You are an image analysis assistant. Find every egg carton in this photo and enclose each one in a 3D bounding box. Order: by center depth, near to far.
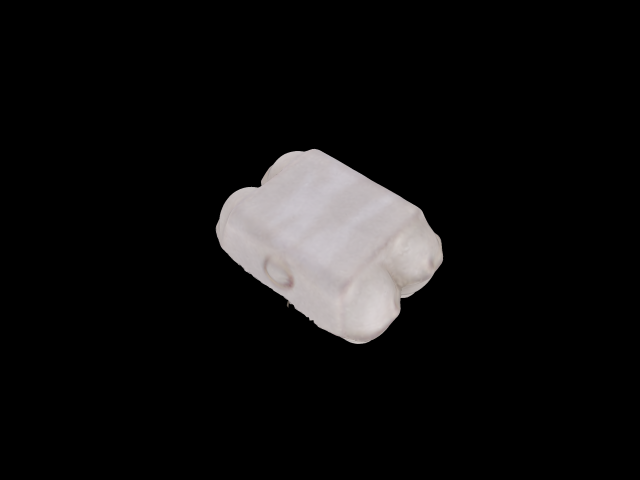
[{"bbox_3d":[0.004,0.001,0.400,0.150,0.069,0.107,33,58,24],"label":"egg carton"}]
